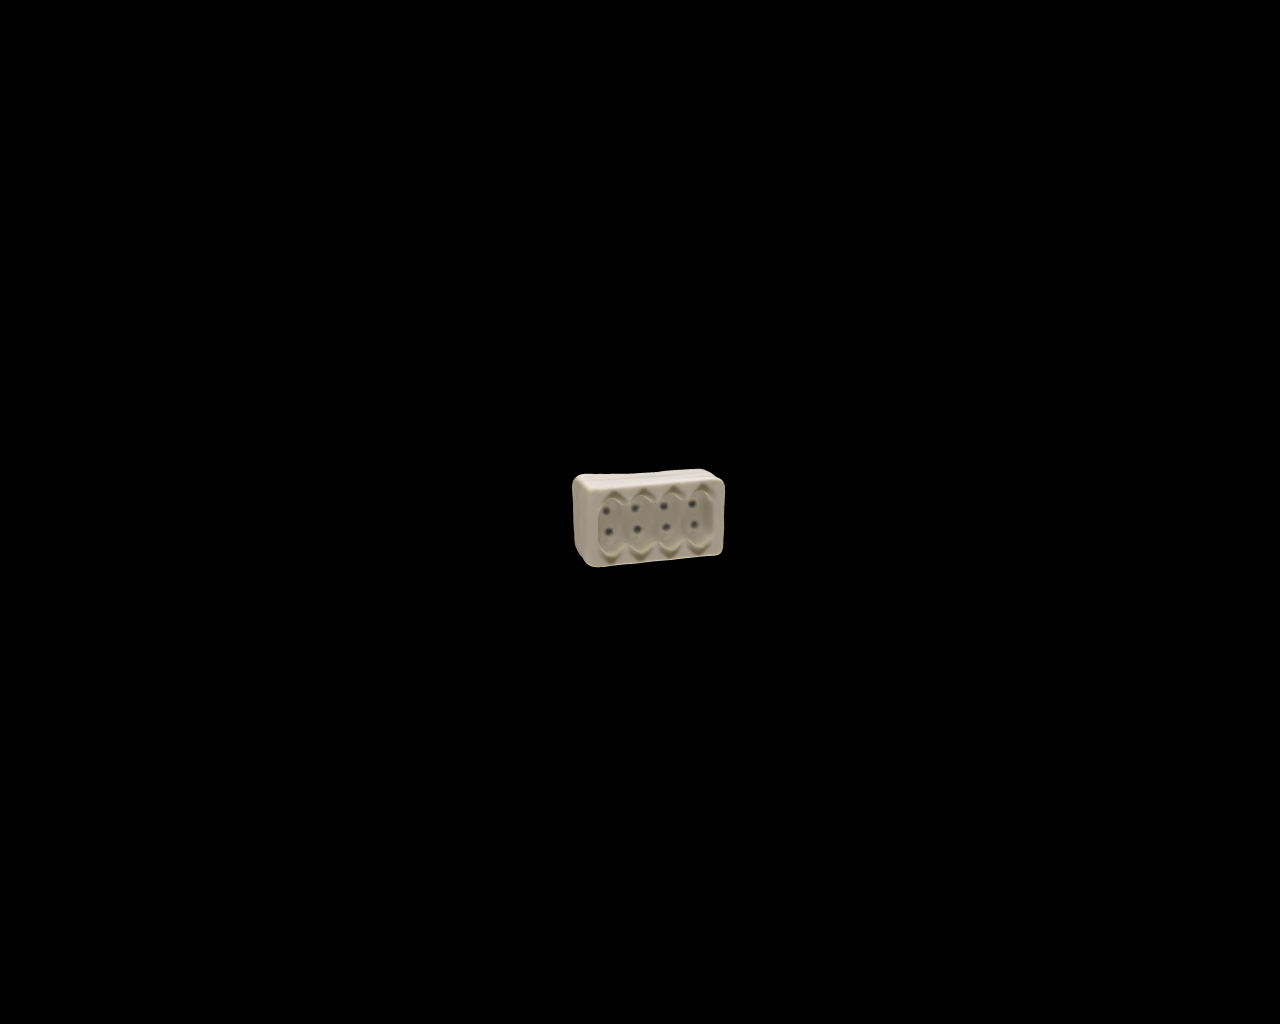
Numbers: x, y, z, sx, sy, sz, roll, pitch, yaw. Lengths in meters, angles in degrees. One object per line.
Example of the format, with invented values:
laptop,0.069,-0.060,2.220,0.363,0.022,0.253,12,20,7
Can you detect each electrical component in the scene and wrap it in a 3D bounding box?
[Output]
electrical component,0.001,-0.003,0.650,0.083,0.047,0.076,-4,16,-14
